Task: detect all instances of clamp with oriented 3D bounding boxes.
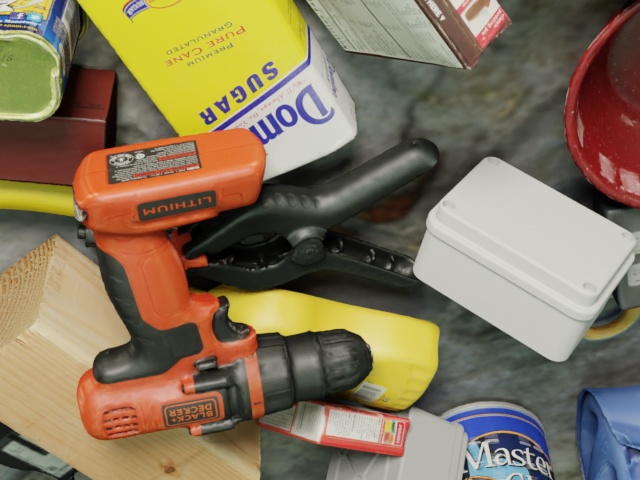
[{"bbox_3d":[-0.004,0.001,0.680,0.171,0.039,0.120,-13,130,-3],"label":"clamp"}]

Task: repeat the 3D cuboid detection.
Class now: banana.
[{"bbox_3d":[-0.206,-0.029,0.664,0.198,0.037,0.069,-6,150,5],"label":"banana"}]

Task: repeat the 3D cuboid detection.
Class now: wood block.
[{"bbox_3d":[-0.142,0.104,0.743,0.091,0.090,0.206,-33,124,22],"label":"wood block"}]

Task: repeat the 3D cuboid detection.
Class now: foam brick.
[{"bbox_3d":[-0.159,-0.067,0.618,0.078,0.053,0.051,5,132,-7],"label":"foam brick"}]

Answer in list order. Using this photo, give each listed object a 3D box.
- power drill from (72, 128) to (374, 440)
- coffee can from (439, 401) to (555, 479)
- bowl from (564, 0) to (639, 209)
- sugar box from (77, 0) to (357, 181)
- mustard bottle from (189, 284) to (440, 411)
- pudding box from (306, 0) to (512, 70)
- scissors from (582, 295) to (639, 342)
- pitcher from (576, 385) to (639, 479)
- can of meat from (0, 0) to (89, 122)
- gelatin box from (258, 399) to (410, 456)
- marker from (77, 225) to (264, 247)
[{"bbox_3d":[-0.061,0.031,0.624,0.184,0.057,0.188,-11,122,-10],"label":"power drill"},{"bbox_3d":[0.133,0.208,0.807,0.103,0.140,0.103,-2,132,-2],"label":"coffee can"},{"bbox_3d":[0.214,-0.094,0.605,0.162,0.055,0.162,-1,131,-1],"label":"bowl"},{"bbox_3d":[-0.057,-0.110,0.590,0.093,0.048,0.176,-22,127,17],"label":"sugar box"},{"bbox_3d":[-0.022,0.069,0.733,0.191,0.058,0.096,14,153,-13],"label":"mustard bottle"},{"bbox_3d":[0.029,-0.132,0.534,0.039,0.114,0.090,-51,124,-9],"label":"pudding box"},{"bbox_3d":[0.248,0.021,0.731,0.202,0.016,0.096,-11,127,8],"label":"scissors"},{"bbox_3d":[0.320,0.163,0.797,0.243,0.149,0.145,-7,116,0],"label":"pitcher"},{"bbox_3d":[-0.179,-0.108,0.562,0.102,0.084,0.057,2,130,-4],"label":"can of meat"},{"bbox_3d":[0.008,0.129,0.762,0.073,0.030,0.089,16,172,-31],"label":"gelatin box"},{"bbox_3d":[-0.098,0.000,0.701,0.121,0.020,0.020,5,130,-7],"label":"marker"}]
